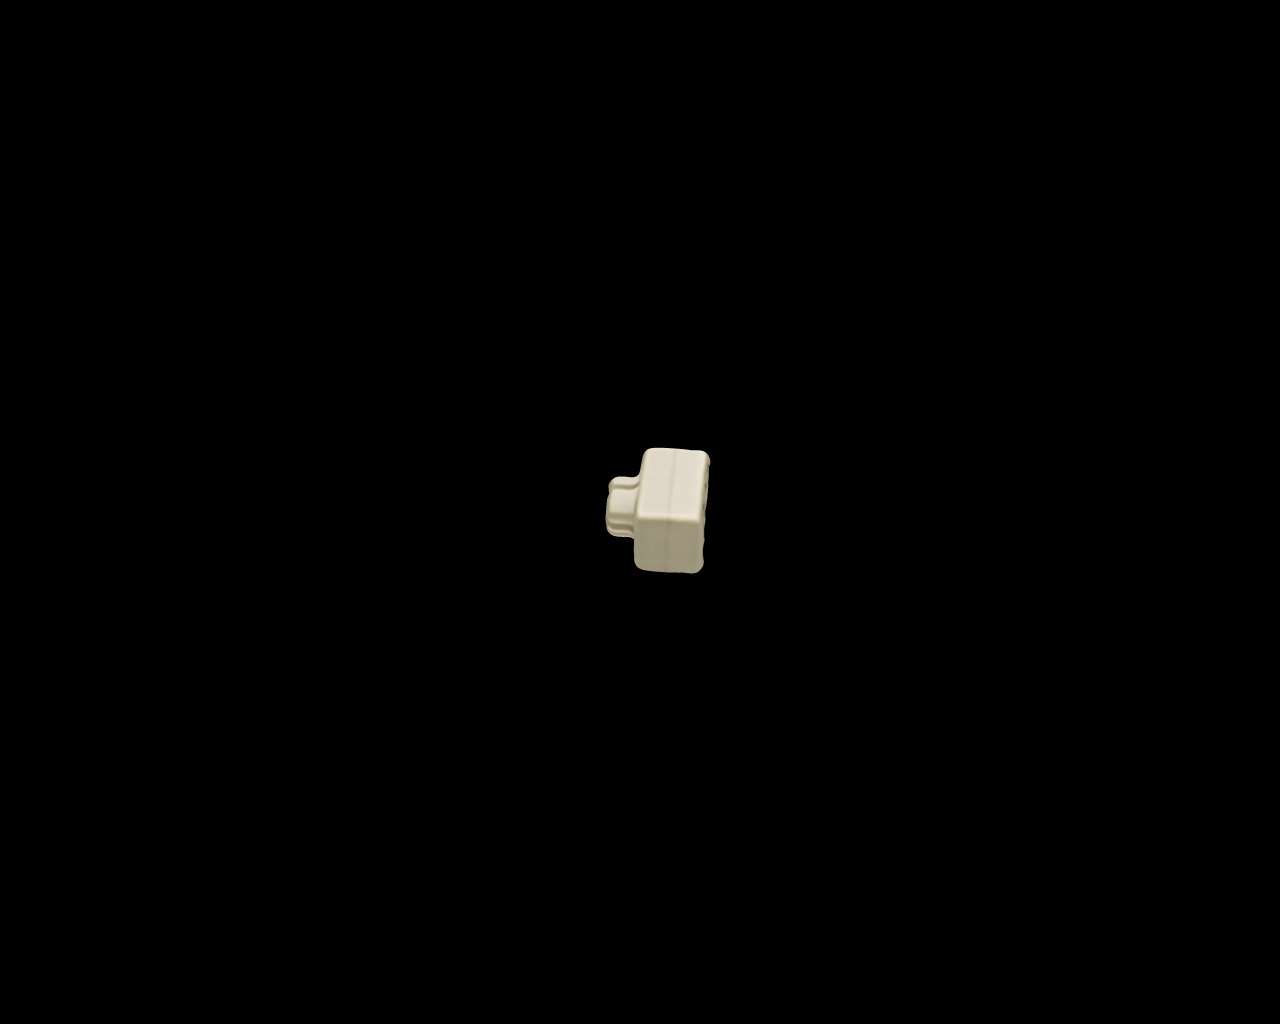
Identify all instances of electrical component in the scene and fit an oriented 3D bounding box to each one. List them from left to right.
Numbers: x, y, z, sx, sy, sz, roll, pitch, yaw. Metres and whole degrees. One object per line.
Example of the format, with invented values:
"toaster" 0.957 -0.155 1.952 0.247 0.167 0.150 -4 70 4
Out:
"electrical component" 0.001 -0.003 0.650 0.077 0.047 0.066 4 44 4
